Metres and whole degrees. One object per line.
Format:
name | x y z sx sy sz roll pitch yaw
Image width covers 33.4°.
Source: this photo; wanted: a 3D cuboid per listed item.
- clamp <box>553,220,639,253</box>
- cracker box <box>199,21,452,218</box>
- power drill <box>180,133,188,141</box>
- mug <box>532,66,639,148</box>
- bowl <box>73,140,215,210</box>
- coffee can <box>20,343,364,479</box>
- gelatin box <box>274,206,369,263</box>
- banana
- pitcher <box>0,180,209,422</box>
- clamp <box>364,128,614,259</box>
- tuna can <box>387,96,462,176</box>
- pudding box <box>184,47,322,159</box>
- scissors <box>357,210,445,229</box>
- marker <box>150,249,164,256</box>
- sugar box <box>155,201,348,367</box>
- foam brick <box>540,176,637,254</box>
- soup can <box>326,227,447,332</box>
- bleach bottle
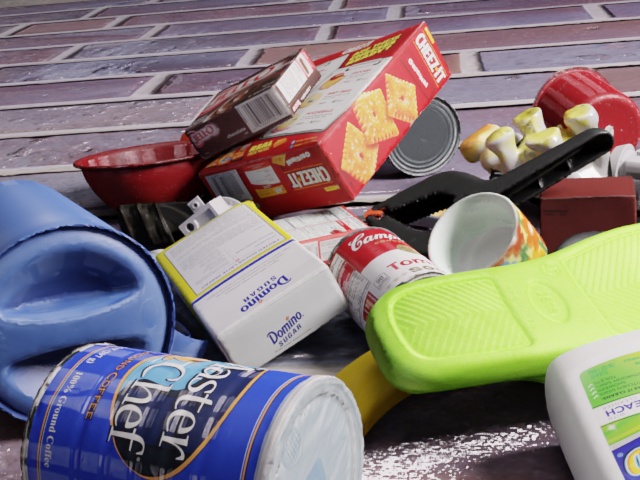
clamp | 0.222 0.013 0.754 0.171 0.039 0.120 -7 50 -6
cracker box | 0.009 -0.110 1.027 0.164 0.072 0.213 -10 31 43
power drill | -0.043 -0.110 1.187 0.187 0.057 0.185 -17 23 -28
mug | 0.265 -0.115 1.091 0.117 0.093 0.081 -37 26 5
bowl | -0.165 -0.063 1.080 0.162 0.055 0.162 -7 12 1
coffee can | -0.062 0.110 0.536 0.140 0.103 0.102 5 23 27
gelatin box | -0.006 0.001 0.919 0.089 0.030 0.073 -12 20 -16
banana | 0.049 0.089 0.656 0.197 0.037 0.070 -21 24 -35
pitcher | -0.191 0.033 0.771 0.145 0.149 0.243 -29 23 -15
clamp | 0.131 -0.025 0.862 0.210 0.036 0.164 7 58 43
tuna can | 0.101 -0.112 1.111 0.086 0.086 0.034 -12 20 -15
pudding box | -0.063 -0.129 1.009 0.114 0.039 0.090 -20 25 31
scissors | 0.076 -0.027 0.992 0.202 0.016 0.096 2 20 20
marker | -0.164 0.022 0.920 0.121 0.020 0.020 -13 21 -18
sugar box | -0.056 0.031 0.800 0.093 0.048 0.176 -33 29 -9
foam brick | 0.221 -0.020 0.881 0.078 0.053 0.051 0 21 14
soup can | 0.052 0.038 0.751 0.068 0.068 0.102 -12 22 -17
bleach bottle | 0.181 0.126 0.485 0.102 0.068 0.251 -14 22 1
